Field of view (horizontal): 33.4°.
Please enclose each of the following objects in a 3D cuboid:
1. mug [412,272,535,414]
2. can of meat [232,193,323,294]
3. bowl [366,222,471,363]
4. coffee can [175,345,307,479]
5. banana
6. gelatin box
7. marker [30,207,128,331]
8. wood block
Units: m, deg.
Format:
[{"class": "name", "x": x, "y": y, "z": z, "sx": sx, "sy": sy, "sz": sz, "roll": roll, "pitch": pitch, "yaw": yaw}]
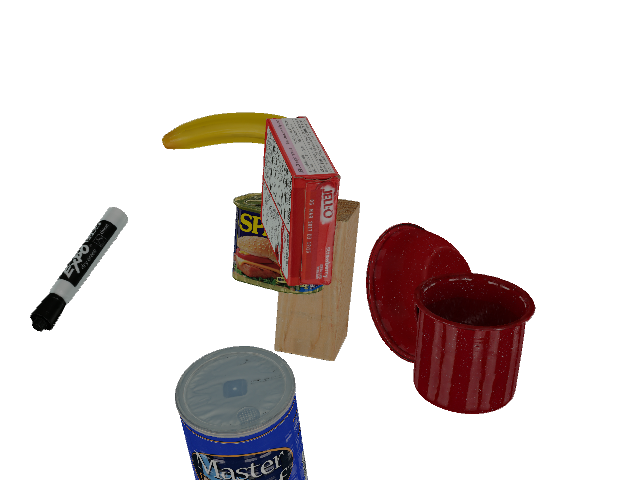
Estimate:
[{"class": "mug", "x": 0.109, "y": 0.077, "z": 0.843, "sx": 0.093, "sy": 0.081, "sz": 0.117, "roll": -12, "pitch": 28, "yaw": -29}, {"class": "can of meat", "x": -0.041, "y": 0.004, "z": 1.088, "sx": 0.102, "sy": 0.084, "sz": 0.057, "roll": 13, "pitch": 18, "yaw": 27}, {"class": "bowl", "x": 0.124, "y": 0.056, "z": 1.196, "sx": 0.055, "sy": 0.162, "sz": 0.161, "roll": -12, "pitch": -8, "yaw": 43}, {"class": "coffee can", "x": -0.066, "y": 0.179, "z": 0.943, "sx": 0.103, "sy": 0.140, "sz": 0.103, "roll": -4, "pitch": 38, "yaw": 3}, {"class": "banana", "x": -0.091, "y": -0.128, "z": 1.290, "sx": 0.198, "sy": 0.037, "sz": 0.069, "roll": 8, "pitch": 40, "yaw": 15}, {"class": "gelatin box", "x": -0.013, "y": -0.025, "z": 0.649, "sx": 0.030, "sy": 0.073, "sz": 0.089, "roll": -4, "pitch": 30, "yaw": -14}, {"class": "marker", "x": -0.186, "y": 0.022, "z": 0.823, "sx": 0.020, "sy": 0.121, "sz": 0.020, "roll": 18, "pitch": -38, "yaw": 14}, {"class": "wood block", "x": -0.005, "y": 0.049, "z": 1.480, "sx": 0.090, "sy": 0.206, "sz": 0.090, "roll": 9, "pitch": 22, "yaw": 10}]
